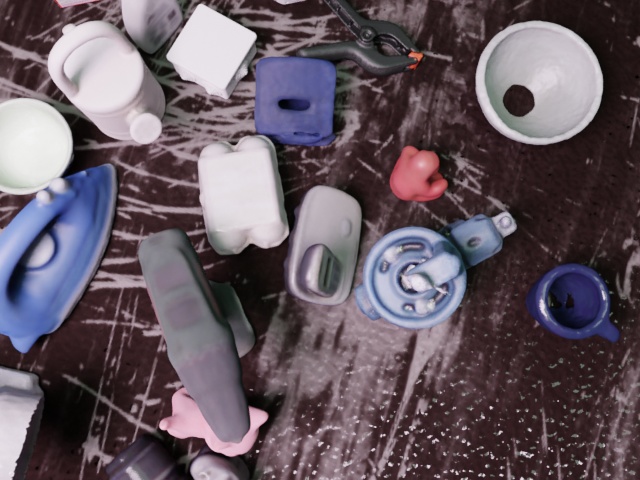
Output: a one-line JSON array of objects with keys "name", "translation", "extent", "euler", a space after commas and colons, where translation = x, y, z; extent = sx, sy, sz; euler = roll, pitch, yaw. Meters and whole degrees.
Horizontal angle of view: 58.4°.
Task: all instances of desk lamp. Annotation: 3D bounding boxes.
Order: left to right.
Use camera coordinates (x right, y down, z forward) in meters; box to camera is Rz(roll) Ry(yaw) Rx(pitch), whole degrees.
[{"name": "desk lamp", "translation": [-0.385, 0.206, 0.622], "extent": [0.203, 0.213, 0.118], "euler": [13, 83, -1]}]

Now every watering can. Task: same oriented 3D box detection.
[{"name": "watering can", "translation": [-0.250, -0.192, 0.686], "extent": [0.173, 0.194, 0.101], "euler": [30, 83, 2]}]

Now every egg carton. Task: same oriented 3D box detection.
[{"name": "egg carton", "translation": [-0.101, -0.058, 0.739], "extent": [0.107, 0.069, 0.150], "euler": [-11, 84, -4]}]

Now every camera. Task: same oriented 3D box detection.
[{"name": "camera", "translation": [-0.177, 0.292, 0.678], "extent": [0.143, 0.101, 0.137], "euler": [-42, 86, -6]}]

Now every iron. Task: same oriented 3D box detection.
[{"name": "iron", "translation": [-0.339, 0.003, 0.685], "extent": [0.118, 0.141, 0.258], "euler": [28, 83, 1]}]

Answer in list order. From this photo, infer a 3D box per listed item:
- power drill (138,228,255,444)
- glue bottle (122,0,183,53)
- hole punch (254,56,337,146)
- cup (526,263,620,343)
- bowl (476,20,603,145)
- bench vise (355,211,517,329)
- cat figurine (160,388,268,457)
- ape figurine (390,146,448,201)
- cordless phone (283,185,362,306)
[{"name": "power drill", "translation": [-0.127, 0.102, 0.649], "extent": [0.075, 0.208, 0.229], "euler": [-26, 85, -5]}, {"name": "glue bottle", "translation": [-0.219, -0.301, 0.711], "extent": [0.037, 0.173, 0.078], "euler": [39, 83, 3]}, {"name": "hole punch", "translation": [-0.030, -0.178, 0.746], "extent": [0.108, 0.091, 0.101], "euler": [2, 83, -2]}, {"name": "cup", "translation": [0.314, 0.086, 0.727], "extent": [0.118, 0.095, 0.092], "euler": [39, 83, 3]}, {"name": "bowl", "translation": [0.283, -0.201, 0.771], "extent": [0.167, 0.074, 0.167], "euler": [0, 83, -2]}, {"name": "bench vise", "translation": [0.136, 0.016, 0.665], "extent": [0.121, 0.219, 0.207], "euler": [42, 83, 3]}, {"name": "cat figurine", "translation": [-0.126, 0.220, 0.680], "extent": [0.128, 0.117, 0.067], "euler": [6, 83, -2]}, {"name": "ape figurine", "translation": [0.130, -0.089, 0.742], "extent": [0.076, 0.092, 0.078], "euler": [-22, 84, -5]}, {"name": "cordless phone", "translation": [0.006, 0.002, 0.678], "extent": [0.094, 0.185, 0.148], "euler": [7, 83, -1]}]
